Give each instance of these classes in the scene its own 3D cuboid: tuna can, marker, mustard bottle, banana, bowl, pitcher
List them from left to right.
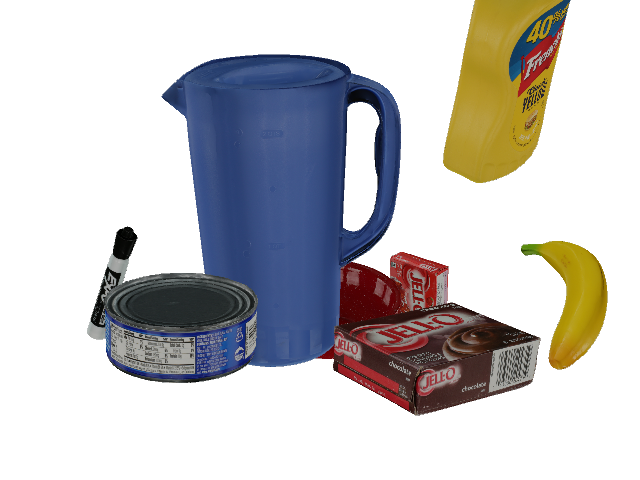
[{"bbox_3d":[-0.189,0.039,0.970,0.020,0.121,0.020,17,30,-10],"label":"marker"},{"bbox_3d":[-0.078,0.048,0.600,0.086,0.034,0.086,2,18,-1],"label":"tuna can"},{"bbox_3d":[-0.030,-0.025,0.867,0.144,0.243,0.149,-18,26,-36],"label":"pitcher"},{"bbox_3d":[0.006,0.080,1.152,0.162,0.055,0.162,1,27,-1],"label":"bowl"},{"bbox_3d":[0.135,-0.139,0.744,0.058,0.192,0.096,31,47,27],"label":"mustard bottle"},{"bbox_3d":[0.238,0.052,1.008,0.070,0.037,0.197,-28,25,17],"label":"banana"}]

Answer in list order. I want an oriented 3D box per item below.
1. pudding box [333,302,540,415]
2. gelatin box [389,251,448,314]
[{"bbox_3d":[0.078,0.078,0.730,0.113,0.039,0.090,-6,18,-36],"label":"pudding box"},{"bbox_3d":[0.125,0.066,1.366,0.073,0.089,0.030,20,34,36],"label":"gelatin box"}]
